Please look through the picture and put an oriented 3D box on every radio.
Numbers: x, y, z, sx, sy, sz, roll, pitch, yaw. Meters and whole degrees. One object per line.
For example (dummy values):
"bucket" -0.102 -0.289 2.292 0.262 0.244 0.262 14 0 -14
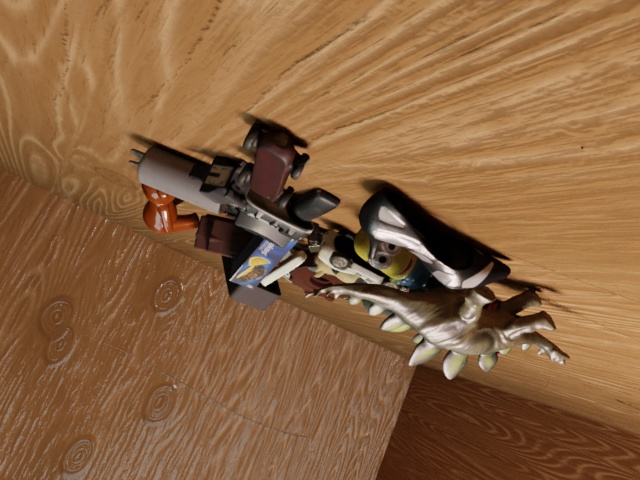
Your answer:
"radio" -0.188 0.073 1.431 0.131 0.073 0.230 31 -153 -38

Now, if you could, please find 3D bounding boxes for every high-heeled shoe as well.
"high-heeled shoe" 0.176 -0.007 0.782 0.249 0.086 0.145 6 137 -4

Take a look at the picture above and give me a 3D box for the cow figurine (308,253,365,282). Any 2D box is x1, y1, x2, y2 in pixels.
"cow figurine" 0.060 0.059 1.184 0.127 0.085 0.195 23 172 -30

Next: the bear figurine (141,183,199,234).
"bear figurine" -0.342 -0.102 1.216 0.120 0.132 0.195 54 144 20

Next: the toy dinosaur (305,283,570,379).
"toy dinosaur" 0.215 0.132 0.898 0.471 0.198 0.105 24 -151 -13

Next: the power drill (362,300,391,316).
"power drill" 0.228 0.164 1.239 0.232 0.086 0.207 11 -179 31

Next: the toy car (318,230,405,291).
"toy car" 0.090 0.045 1.059 0.201 0.073 0.056 27 140 -16

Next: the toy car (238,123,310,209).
"toy car" -0.069 -0.104 0.777 0.089 0.053 0.202 28 164 -2

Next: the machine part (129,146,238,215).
"machine part" -0.252 -0.112 1.020 0.243 0.079 0.079 22 168 2

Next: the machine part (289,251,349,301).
"machine part" 0.006 0.093 1.376 0.179 0.056 0.179 12 149 8

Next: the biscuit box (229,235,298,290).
"biscuit box" -0.111 0.019 1.107 0.059 0.063 0.202 28 127 -21

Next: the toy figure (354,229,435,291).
"toy figure" 0.135 0.033 0.939 0.180 0.082 0.089 29 165 -37

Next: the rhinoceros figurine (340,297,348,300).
"rhinoceros figurine" 0.037 0.127 1.576 0.191 0.073 0.112 13 176 32

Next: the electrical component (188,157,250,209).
"electrical component" -0.172 -0.101 0.927 0.119 0.075 0.047 8 161 38

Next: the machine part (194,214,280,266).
"machine part" -0.187 -0.001 1.268 0.201 0.087 0.201 13 178 -8

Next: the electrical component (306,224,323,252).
"electrical component" -0.001 -0.003 1.129 0.078 0.045 0.102 -9 164 9

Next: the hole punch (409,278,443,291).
"hole punch" 0.231 0.112 1.039 0.142 0.115 0.092 19 176 18

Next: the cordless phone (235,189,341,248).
"cordless phone" -0.059 -0.062 0.931 0.146 0.089 0.184 28 156 -20
